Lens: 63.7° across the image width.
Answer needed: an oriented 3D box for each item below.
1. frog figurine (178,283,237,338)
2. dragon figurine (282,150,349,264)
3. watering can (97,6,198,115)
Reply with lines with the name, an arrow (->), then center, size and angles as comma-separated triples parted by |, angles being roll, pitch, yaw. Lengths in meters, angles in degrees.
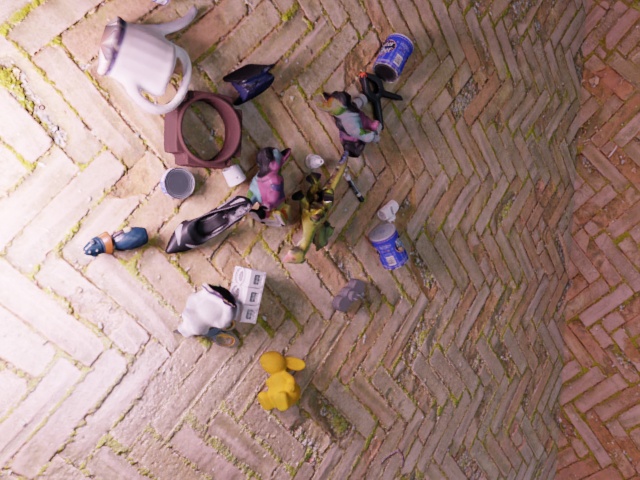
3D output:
frog figurine -> -0.312, 0.205, 1.430 | 0.136, 0.158, 0.124 | 33, 9, -14
dragon figurine -> 0.005, -0.084, 1.661 | 0.123, 0.237, 0.418 | 22, 54, 22
watering can -> -0.420, -0.479, 1.279 | 0.223, 0.353, 0.103 | 19, -25, -34
